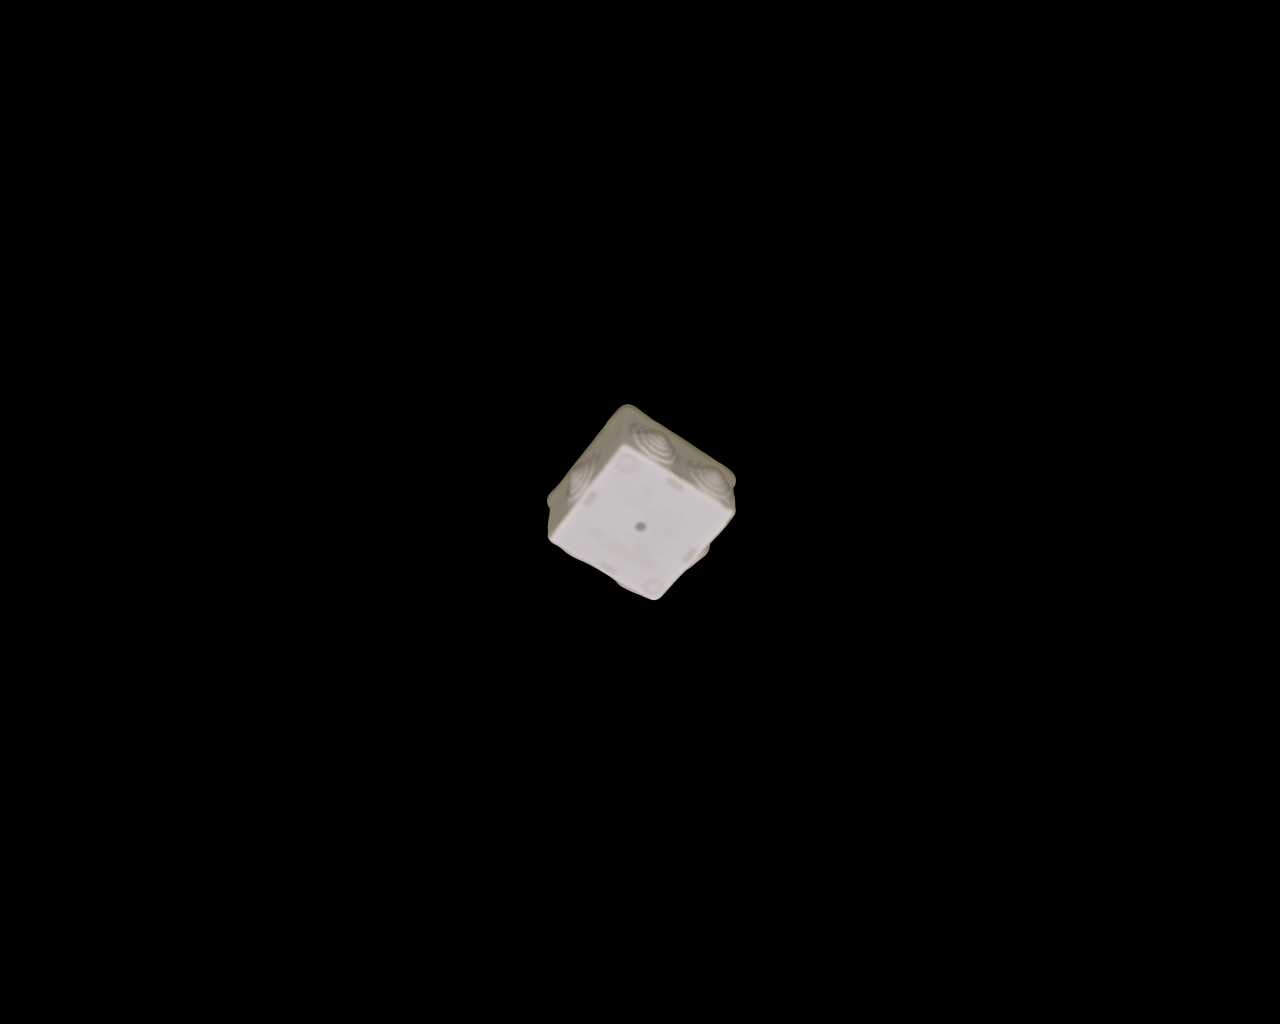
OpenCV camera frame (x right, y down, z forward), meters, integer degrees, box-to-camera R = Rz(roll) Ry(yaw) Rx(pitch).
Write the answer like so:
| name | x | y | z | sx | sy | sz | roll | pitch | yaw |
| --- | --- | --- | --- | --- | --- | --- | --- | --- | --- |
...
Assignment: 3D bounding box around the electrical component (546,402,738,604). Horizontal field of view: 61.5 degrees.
| name | x | y | z | sx | sy | sz | roll | pitch | yaw |
| --- | --- | --- | --- | --- | --- | --- | --- | --- | --- |
| electrical component | 0.001 | -0.003 | 0.650 | 0.099 | 0.099 | 0.048 | 32 | 26 | -18 |
